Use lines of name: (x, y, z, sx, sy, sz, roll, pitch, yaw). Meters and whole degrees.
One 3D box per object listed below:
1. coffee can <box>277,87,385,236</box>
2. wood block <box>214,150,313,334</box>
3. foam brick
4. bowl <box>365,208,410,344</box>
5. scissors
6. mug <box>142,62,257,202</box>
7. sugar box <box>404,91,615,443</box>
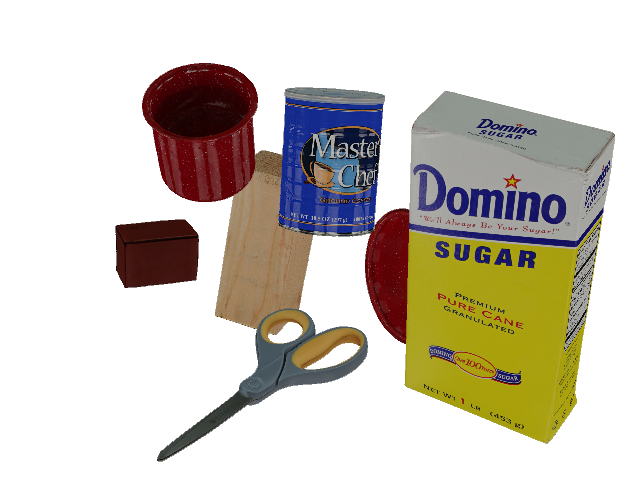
coffee can: (0.010, -0.083, 1.102, 0.103, 0.140, 0.103, 3, 12, -1)
wood block: (-0.065, 0.001, 1.364, 0.090, 0.206, 0.090, 16, 23, 13)
foam brick: (-0.170, 0.012, 1.107, 0.078, 0.051, 0.053, -6, 22, -19)
bowl: (0.123, 0.039, 1.228, 0.055, 0.162, 0.161, -11, -7, 41)
scissors: (-0.055, 0.099, 0.797, 0.201, 0.016, 0.096, -19, 37, -32)
mug: (-0.093, -0.095, 0.891, 0.093, 0.117, 0.081, 12, -39, 11)
sugar box: (0.093, 0.017, 0.559, 0.093, 0.176, 0.048, 18, 42, 27)
